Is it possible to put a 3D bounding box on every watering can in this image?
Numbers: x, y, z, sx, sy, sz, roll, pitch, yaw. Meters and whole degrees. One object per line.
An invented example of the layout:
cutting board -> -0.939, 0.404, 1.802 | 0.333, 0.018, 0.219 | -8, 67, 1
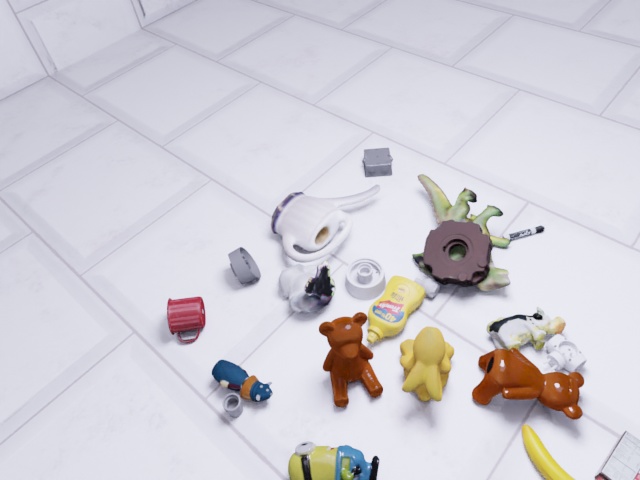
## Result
watering can -> 0.004, -0.074, 1.477 | 0.226, 0.101, 0.353 | 26, 57, 28

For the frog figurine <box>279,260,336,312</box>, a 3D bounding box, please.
frog figurine -> -0.043, 0.123, 1.330 | 0.158, 0.121, 0.140 | -15, 45, 45

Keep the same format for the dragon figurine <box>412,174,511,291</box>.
dragon figurine -> 0.351, -0.010, 1.385 | 0.245, 0.119, 0.416 | -40, 54, -16
